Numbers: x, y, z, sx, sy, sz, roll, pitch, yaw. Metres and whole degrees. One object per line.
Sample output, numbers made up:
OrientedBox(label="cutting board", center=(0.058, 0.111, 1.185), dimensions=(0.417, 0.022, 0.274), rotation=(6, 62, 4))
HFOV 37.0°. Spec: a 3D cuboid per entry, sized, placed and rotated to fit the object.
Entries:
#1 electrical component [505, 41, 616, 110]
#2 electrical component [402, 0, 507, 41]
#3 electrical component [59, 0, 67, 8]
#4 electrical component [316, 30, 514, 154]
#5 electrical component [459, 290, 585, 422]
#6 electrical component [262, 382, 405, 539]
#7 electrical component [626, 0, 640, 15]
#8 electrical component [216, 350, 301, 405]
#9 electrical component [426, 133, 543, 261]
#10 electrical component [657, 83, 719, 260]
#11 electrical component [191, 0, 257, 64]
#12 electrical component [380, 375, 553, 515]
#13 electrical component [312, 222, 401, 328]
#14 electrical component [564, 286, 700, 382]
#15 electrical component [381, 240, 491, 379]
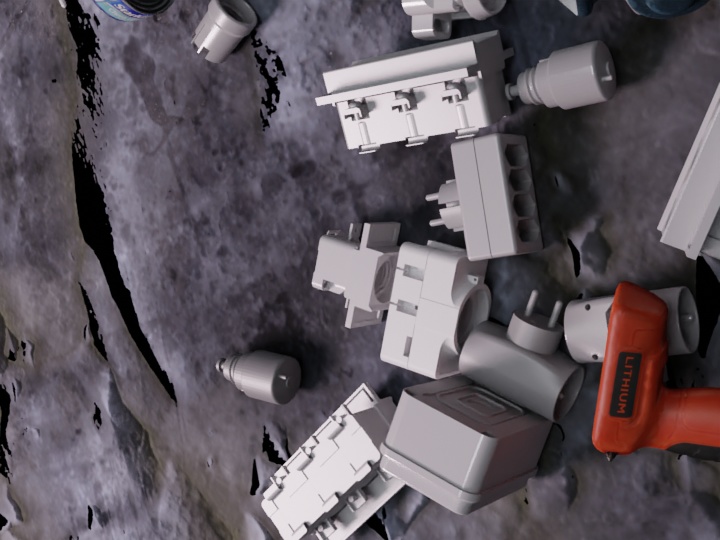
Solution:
OrientedBox(label="electrical component", center=(0.136, -0.128, 0.724), dimensions=(0.078, 0.040, 0.040), rotation=(-8, 89, 34))
OrientedBox(label="electrical component", center=(0.068, -0.203, 0.753), dimensions=(0.057, 0.058, 0.078), rotation=(4, 95, 36))
OrientedBox(label="electrical component", center=(-0.278, -0.276, 0.979), dimensions=(0.066, 0.047, 0.076), rotation=(-34, 76, 31))
OrientedBox(label="electrical component", center=(0.042, -0.125, 0.767), dimensions=(0.121, 0.079, 0.063), rotation=(-5, 107, 33))
OrientedBox(label="electrical component", center=(0.118, 0.054, 0.749), dimensions=(0.077, 0.043, 0.079), rotation=(26, 107, 29))
OrientedBox(label="electrical component", center=(-0.016, 0.157, 0.833), dimensions=(0.121, 0.063, 0.078), rotation=(-48, 69, 27))
OrientedBox(label="electrical component", center=(0.196, -0.197, 0.680), dimensions=(0.065, 0.044, 0.044), rotation=(-28, 79, 27))
OrientedBox(label="electrical component", center=(-0.085, 0.085, 0.886), dimensions=(0.078, 0.040, 0.040), rotation=(10, 99, 32))
OrientedBox(label="electrical component", center=(0.081, -0.048, 0.763), dimensions=(0.076, 0.047, 0.083), rotation=(-9, 89, 33))
OrientedBox(label="electrical component", center=(0.234, -0.065, 0.650), dimensions=(0.063, 0.078, 0.121), rotation=(21, 106, 7))
OrientedBox(label="electrical component", center=(-0.113, -0.198, 0.883), dimensions=(0.046, 0.040, 0.040), rotation=(-46, 70, 34))
OrientedBox(label="electrical component", center=(0.074, 0.117, 0.741), dimensions=(0.078, 0.113, 0.057), rotation=(26, 104, 29))
OrientedBox(label="electrical component", center=(0.000, 0.000, 0.823), dimensions=(0.064, 0.042, 0.081), rotation=(18, 103, 34))
OrientedBox(label="electrical component", center=(0.181, 0.054, 0.707), dimensions=(0.077, 0.043, 0.079), rotation=(-9, 89, 34))
OrientedBox(label="electrical component", center=(0.058, 0.029, 0.782), dimensions=(0.056, 0.050, 0.089), rotation=(17, 102, 31))
